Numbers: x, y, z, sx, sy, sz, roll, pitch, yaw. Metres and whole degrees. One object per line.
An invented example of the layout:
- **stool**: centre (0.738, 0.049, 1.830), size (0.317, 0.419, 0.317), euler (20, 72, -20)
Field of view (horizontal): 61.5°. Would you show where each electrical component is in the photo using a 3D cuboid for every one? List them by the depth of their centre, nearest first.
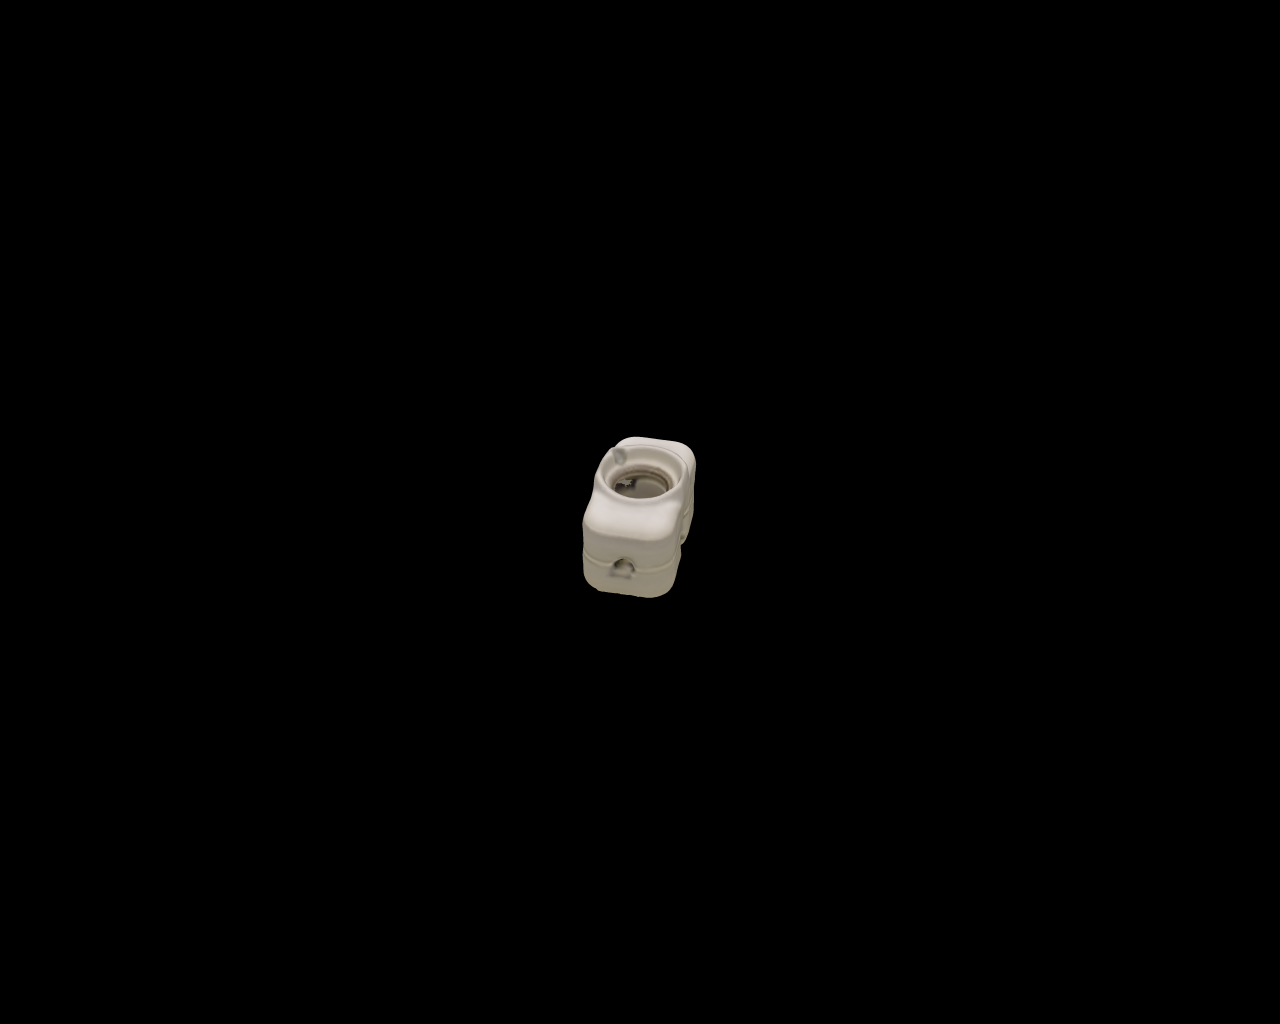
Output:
- **electrical component**: centre (0.001, -0.003, 0.650), size (0.054, 0.059, 0.095), euler (8, 40, 10)
